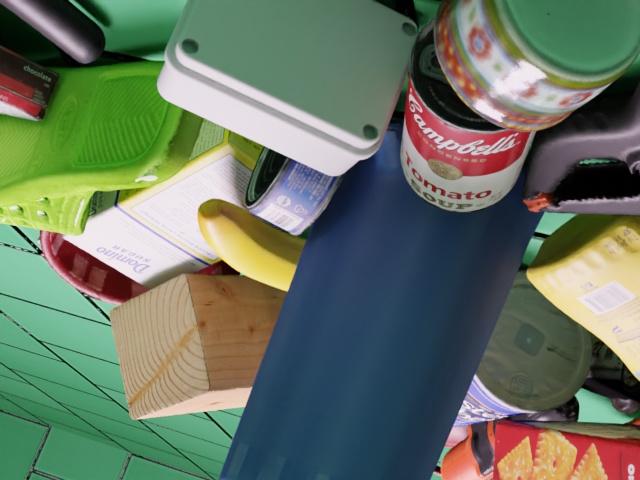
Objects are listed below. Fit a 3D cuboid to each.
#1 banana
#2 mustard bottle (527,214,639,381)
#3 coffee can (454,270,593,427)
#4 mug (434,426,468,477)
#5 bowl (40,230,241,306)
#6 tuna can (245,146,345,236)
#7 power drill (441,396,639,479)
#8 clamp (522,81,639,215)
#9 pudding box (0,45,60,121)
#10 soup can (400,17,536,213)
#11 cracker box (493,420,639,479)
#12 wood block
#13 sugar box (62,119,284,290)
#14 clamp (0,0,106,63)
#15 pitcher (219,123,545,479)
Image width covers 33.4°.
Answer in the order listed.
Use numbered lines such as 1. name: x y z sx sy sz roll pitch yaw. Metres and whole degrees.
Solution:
1. banana: -0.013 0.009 0.721 0.197 0.037 0.070 16 145 -37
2. mustard bottle: 0.222 0.057 0.639 0.191 0.058 0.096 42 143 -7
3. coffee can: 0.129 0.088 0.823 0.102 0.102 0.140 24 160 -11
4. mug: 0.129 0.172 1.032 0.082 0.117 0.093 2 175 31
5. bowl: -0.140 -0.007 0.863 0.162 0.055 0.162 3 143 2
6. tuna can: -0.010 -0.048 0.628 0.033 0.086 0.086 27 159 -15
7. power drill: 0.222 0.177 0.937 0.187 0.057 0.185 7 149 -22
8. clamp: 0.181 -0.045 0.525 0.164 0.036 0.210 24 159 -16
9. pudding box: -0.240 -0.115 0.699 0.114 0.039 0.089 13 171 41
10. soup can: 0.075 -0.062 0.535 0.068 0.068 0.102 18 161 7
11. cracker box: 0.239 0.166 0.712 0.164 0.072 0.214 7 174 -20
12. wood block: -0.054 0.084 0.860 0.091 0.090 0.205 -24 163 36
13. sugar box: -0.089 -0.026 0.746 0.177 0.048 0.093 -22 136 37
14. clamp: -0.204 -0.159 0.598 0.120 0.039 0.171 9 159 19
15. pitcher: 0.039 0.063 0.636 0.149 0.242 0.145 27 161 -11
